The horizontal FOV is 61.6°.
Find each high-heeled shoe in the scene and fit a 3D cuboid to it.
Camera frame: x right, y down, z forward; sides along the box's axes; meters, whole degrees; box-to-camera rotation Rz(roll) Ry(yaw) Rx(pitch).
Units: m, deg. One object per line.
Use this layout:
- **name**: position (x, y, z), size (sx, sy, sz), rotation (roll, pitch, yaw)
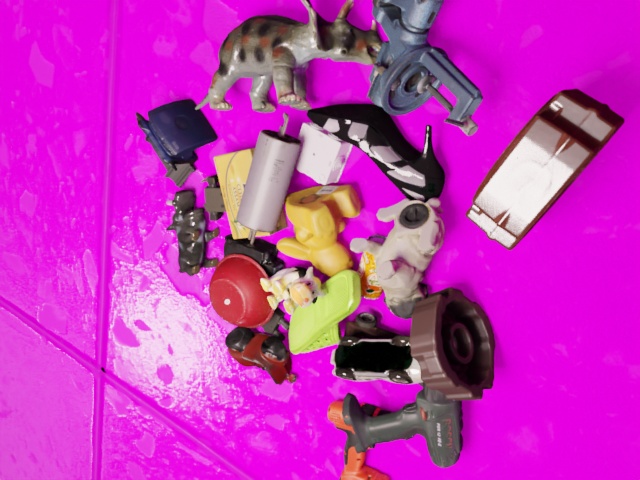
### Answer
- **high-heeled shoe**: position (0.090, -0.141, 0.895), size (0.249, 0.086, 0.145), rotation (17, 126, 26)

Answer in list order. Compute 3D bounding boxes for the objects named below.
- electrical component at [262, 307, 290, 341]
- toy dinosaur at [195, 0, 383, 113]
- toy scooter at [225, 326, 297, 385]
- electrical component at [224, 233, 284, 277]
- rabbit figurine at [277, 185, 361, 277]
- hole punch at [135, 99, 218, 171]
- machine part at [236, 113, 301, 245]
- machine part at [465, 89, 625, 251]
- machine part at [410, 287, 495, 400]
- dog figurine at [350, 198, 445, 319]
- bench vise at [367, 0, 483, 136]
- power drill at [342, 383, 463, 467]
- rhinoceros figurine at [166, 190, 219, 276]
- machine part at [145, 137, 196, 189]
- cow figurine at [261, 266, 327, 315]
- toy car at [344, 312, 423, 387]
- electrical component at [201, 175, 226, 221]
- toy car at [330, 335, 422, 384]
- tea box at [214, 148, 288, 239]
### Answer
- **electrical component**: position (-0.105, 0.170, 1.147), size (0.094, 0.021, 0.063), rotation (38, 122, 17)
- **toy dinosaur**: position (-0.096, -0.321, 0.934), size (0.405, 0.131, 0.192), rotation (8, 97, 34)
- **toy scooter**: position (-0.117, 0.252, 1.148), size (0.184, 0.075, 0.135), rotation (2, 135, 45)
- **electrical component**: position (-0.138, 0.055, 1.111), size (0.134, 0.058, 0.114), rotation (20, 117, 26)
- **rabbit figurine**: position (-0.002, -0.003, 0.978), size (0.163, 0.122, 0.173), rotation (-4, 122, 35)
- **hole punch**: position (-0.284, -0.218, 1.083), size (0.092, 0.116, 0.142), rotation (-34, 87, 27)
- **machine part**: position (-0.091, -0.103, 0.949), size (0.079, 0.079, 0.243), rotation (28, 111, 22)
- **machine part**: position (0.293, -0.095, 0.708), size (0.087, 0.201, 0.201), rotation (43, 123, 16)
- **machine part**: position (0.212, 0.166, 0.856), size (0.056, 0.179, 0.179), rotation (-24, 92, 42)
- **dog figurine**: position (0.159, 0.035, 0.899), size (0.172, 0.190, 0.121), rotation (-35, 49, 5)
- **bench vise**: position (0.159, -0.254, 0.777), size (0.241, 0.129, 0.223), rotation (56, 135, 26)
- **power drill**: position (0.148, 0.298, 0.951), size (0.207, 0.086, 0.231), rotation (-14, 108, 13)
- **rhinoceros figurine**: position (-0.281, -0.015, 1.172), size (0.112, 0.073, 0.190), rotation (14, 115, 39)
- **machine part**: position (-0.328, -0.183, 1.163), size (0.139, 0.039, 0.084), rotation (53, 129, 5)
- **cow figurine**: position (-0.037, 0.086, 0.988), size (0.167, 0.098, 0.068), rotation (0, 116, 62)
- **toy car**: position (0.141, 0.197, 0.986), size (0.202, 0.053, 0.089), rotation (21, 126, 21)
- **electrical component**: position (-0.212, -0.091, 1.119), size (0.078, 0.045, 0.102), rotation (-5, 107, 4)
- **toy car**: position (0.099, 0.203, 0.916), size (0.202, 0.056, 0.073), rotation (-10, 61, 43)
- **tea box**: position (-0.135, -0.092, 1.054), size (0.098, 0.068, 0.169), rotation (-7, 101, 34)
